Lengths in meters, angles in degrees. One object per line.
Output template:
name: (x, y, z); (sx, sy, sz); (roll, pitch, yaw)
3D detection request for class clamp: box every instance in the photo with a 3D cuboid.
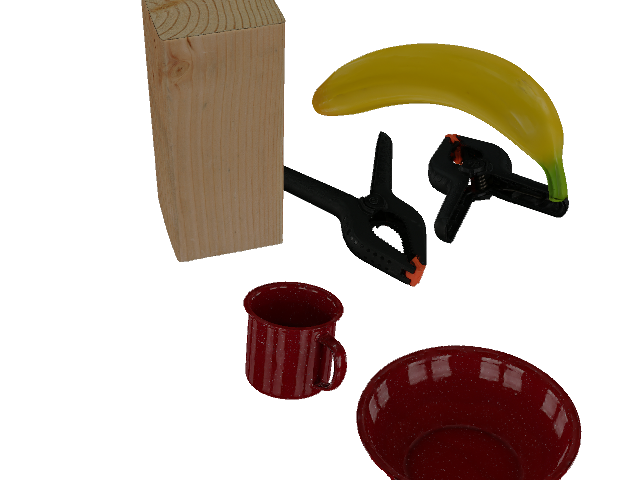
clamp: (0.157, -0.055, 0.992); (0.120, 0.039, 0.171); (-4, 33, 0)
clamp: (0.044, -0.033, 1.177); (0.164, 0.210, 0.036); (-13, -36, -21)

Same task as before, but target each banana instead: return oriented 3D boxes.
banana: (0.073, -0.087, 0.653); (0.198, 0.069, 0.037); (26, 7, 39)

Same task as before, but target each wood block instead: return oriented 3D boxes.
wood block: (-0.082, -0.094, 0.826); (0.090, 0.206, 0.090); (-10, 43, -14)

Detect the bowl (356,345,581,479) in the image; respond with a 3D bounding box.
bowl: (0.107, 0.149, 0.787); (0.162, 0.055, 0.162); (-1, 36, 0)

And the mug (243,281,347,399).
mug: (-0.020, 0.100, 0.997); (0.117, 0.081, 0.093); (26, 32, 37)
